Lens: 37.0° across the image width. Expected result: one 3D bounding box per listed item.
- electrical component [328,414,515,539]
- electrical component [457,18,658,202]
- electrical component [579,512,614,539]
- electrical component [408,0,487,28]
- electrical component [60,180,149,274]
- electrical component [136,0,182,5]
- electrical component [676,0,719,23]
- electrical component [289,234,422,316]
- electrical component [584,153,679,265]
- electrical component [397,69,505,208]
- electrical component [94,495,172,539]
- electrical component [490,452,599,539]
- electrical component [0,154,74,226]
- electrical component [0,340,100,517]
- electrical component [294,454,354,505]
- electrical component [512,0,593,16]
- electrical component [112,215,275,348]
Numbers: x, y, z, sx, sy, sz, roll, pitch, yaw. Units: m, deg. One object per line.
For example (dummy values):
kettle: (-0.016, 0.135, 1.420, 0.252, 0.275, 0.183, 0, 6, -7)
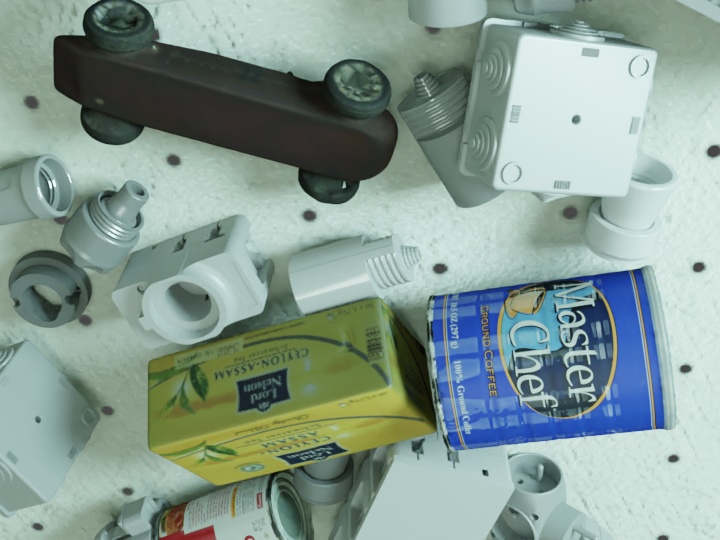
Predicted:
electrical component: (0.040, 0.177, 0.787, 0.089, 0.061, 0.150, 15, 124, -11)
electrical component: (0.109, -0.087, 0.591, 0.100, 0.048, 0.099, 2, 109, -18)
electrical component: (0.172, 0.237, 0.826, 0.077, 0.047, 0.066, 40, 118, -19)
electrical component: (0.045, -0.175, 0.570, 0.043, 0.043, 0.081, -1, 123, 6)
electrical component: (-0.159, -0.031, 0.685, 0.043, 0.043, 0.062, 37, 118, -18)
electrical component: (-0.078, -0.180, 0.568, 0.095, 0.059, 0.053, -7, 122, 10)
electrical component: (0.220, -0.151, 0.540, 0.150, 0.089, 0.061, 24, 122, -10)
electrical component: (0.000, 0.000, 0.689, 0.081, 0.043, 0.043, -15, 120, 15)
electrical component: (0.162, -0.037, 0.648, 0.045, 0.045, 0.055, 9, 124, 0)
electrical component: (0.055, -0.081, 0.630, 0.043, 0.043, 0.081, -25, 118, 20)
electrical component: (-0.171, 0.218, 0.842, 0.057, 0.058, 0.078, -24, 118, 17)
electrical component: (0.137, 0.184, 0.784, 0.079, 0.044, 0.077, 25, 130, 32)
electrical component: (-0.212, -0.049, 0.681, 0.046, 0.040, 0.040, -11, 122, 19)
electrical component: (-0.240, 0.109, 0.753, 0.048, 0.099, 0.099, -19, 120, 32)
electrical component: (-0.026, 0.137, 0.781, 0.045, 0.045, 0.055, 5, 124, 2)
electrical component: (0.112, -0.159, 0.573, 0.062, 0.043, 0.043, -4, 123, 7)
electrical component: (-0.108, 0.010, 0.699, 0.089, 0.055, 0.050, -18, 120, 17)
